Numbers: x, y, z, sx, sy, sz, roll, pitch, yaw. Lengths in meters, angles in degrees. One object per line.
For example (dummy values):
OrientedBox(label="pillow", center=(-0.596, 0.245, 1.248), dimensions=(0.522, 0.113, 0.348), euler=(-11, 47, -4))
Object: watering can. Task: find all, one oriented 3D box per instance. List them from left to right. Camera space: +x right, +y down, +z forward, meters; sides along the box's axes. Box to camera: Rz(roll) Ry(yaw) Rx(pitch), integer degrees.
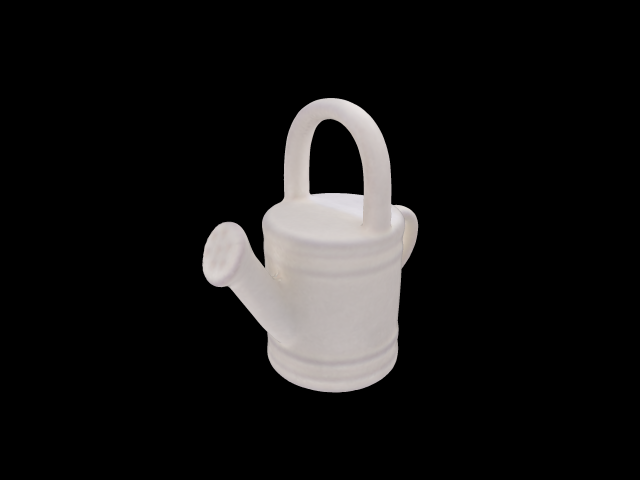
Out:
OrientedBox(label="watering can", center=(0.005, 0.002, 0.398), dimensions=(0.100, 0.194, 0.173), euler=(12, 26, 26))
